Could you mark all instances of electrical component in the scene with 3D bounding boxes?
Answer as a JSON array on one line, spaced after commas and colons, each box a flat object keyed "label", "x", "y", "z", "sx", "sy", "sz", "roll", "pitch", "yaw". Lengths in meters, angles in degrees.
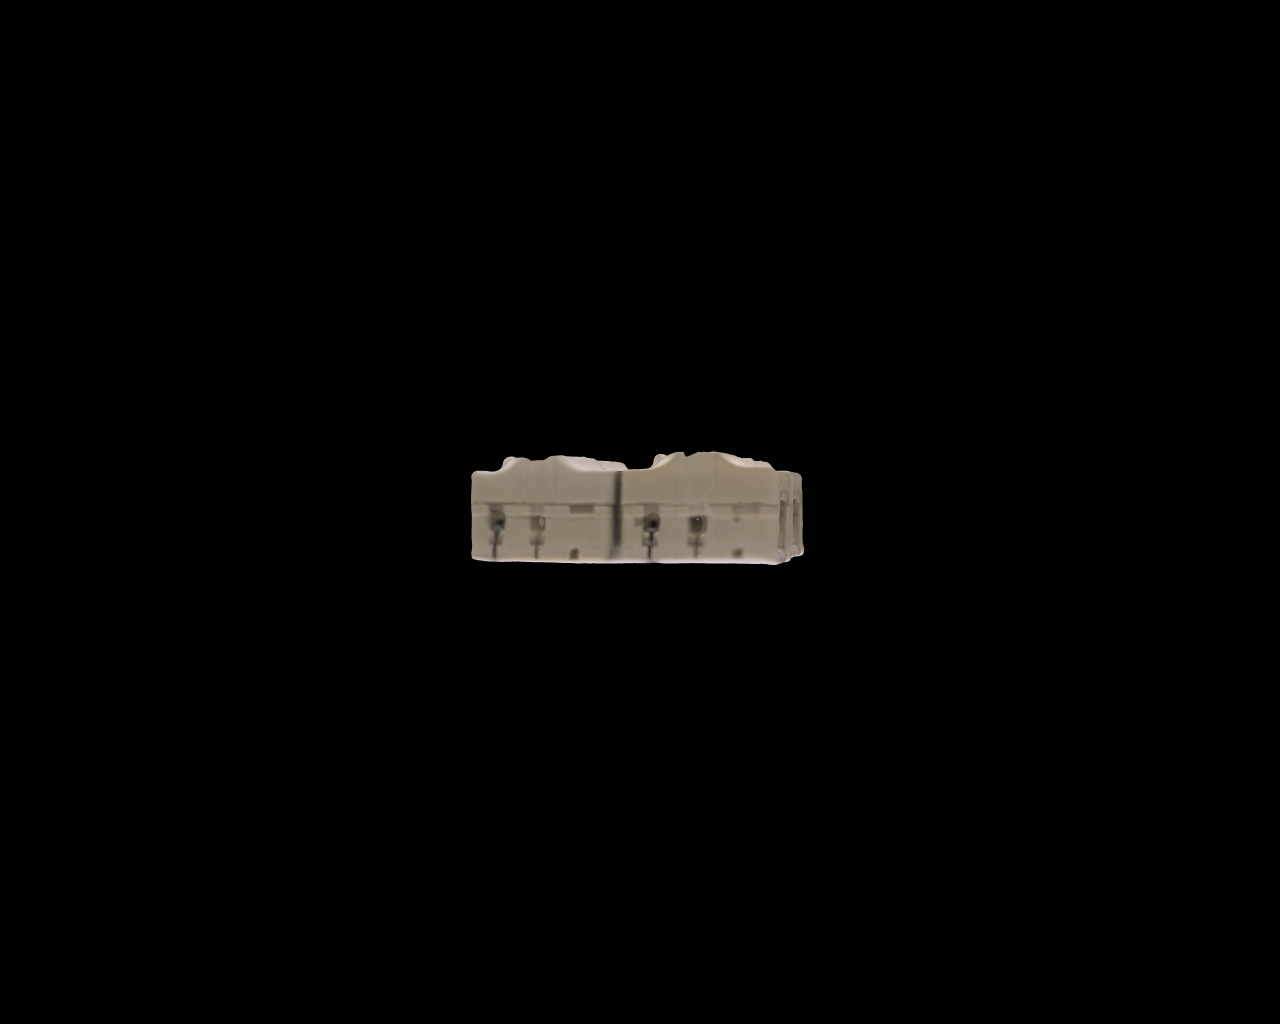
[{"label": "electrical component", "x": 0.001, "y": -0.003, "z": 0.650, "sx": 0.186, "sy": 0.060, "sz": 0.105, "roll": 0, "pitch": 0, "yaw": 17}]
